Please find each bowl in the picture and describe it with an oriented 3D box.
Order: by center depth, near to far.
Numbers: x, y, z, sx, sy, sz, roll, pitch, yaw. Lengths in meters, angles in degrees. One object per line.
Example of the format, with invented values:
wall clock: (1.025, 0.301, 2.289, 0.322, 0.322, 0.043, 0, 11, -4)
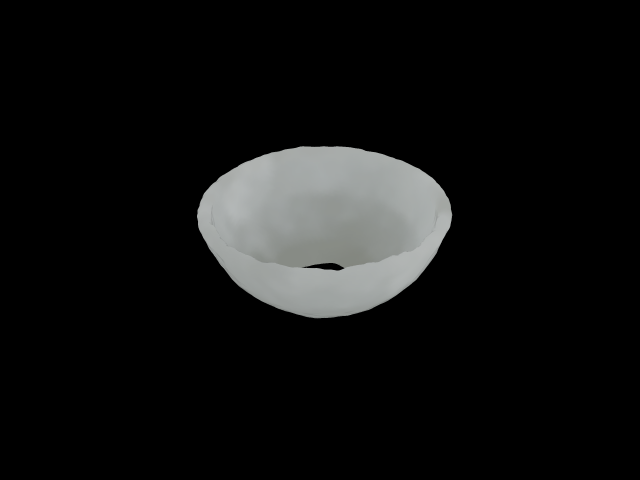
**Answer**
bowl: (0.004, 0.001, 0.400, 0.167, 0.075, 0.167, 0, 35, 0)
